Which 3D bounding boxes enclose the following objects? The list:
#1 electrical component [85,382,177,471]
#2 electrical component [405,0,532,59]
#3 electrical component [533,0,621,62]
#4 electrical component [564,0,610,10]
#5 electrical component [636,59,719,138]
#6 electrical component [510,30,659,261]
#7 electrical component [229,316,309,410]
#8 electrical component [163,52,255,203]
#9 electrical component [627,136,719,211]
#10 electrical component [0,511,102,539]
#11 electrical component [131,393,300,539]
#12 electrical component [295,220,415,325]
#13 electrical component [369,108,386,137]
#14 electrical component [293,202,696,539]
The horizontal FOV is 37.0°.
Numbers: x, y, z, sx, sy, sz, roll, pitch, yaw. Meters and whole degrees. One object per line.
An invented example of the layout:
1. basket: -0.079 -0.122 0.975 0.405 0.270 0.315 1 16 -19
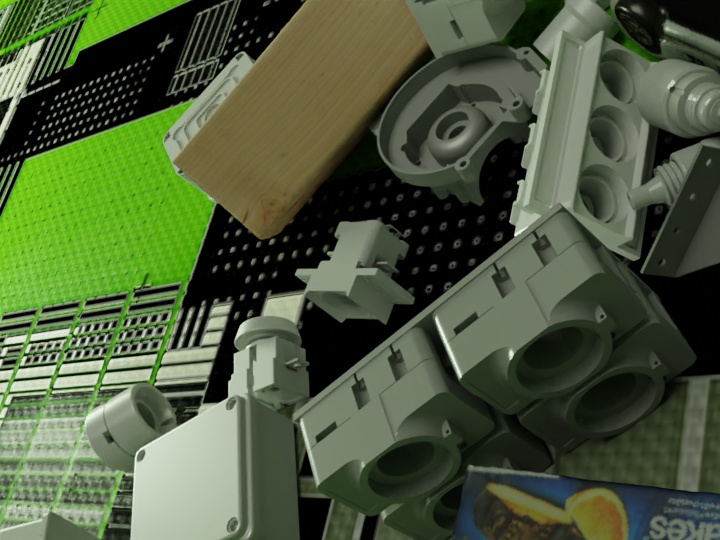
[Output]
1. electrical component: -0.175 0.120 0.831 0.047 0.055 0.055 -34 42 18
2. electrical component: 0.090 -0.230 0.749 0.062 0.089 0.150 -6 37 42
3. electrical component: 0.144 -0.157 0.718 0.046 0.040 0.040 -47 38 17
4. electrical component: 0.151 -0.203 0.738 0.040 0.046 0.040 -26 46 31
5. electrical component: 0.186 -0.093 0.596 0.040 0.040 0.078 -50 23 6
6. electrical component: 0.134 -0.070 0.642 0.063 0.079 0.121 -32 38 58
7. electrical component: -0.065 0.066 0.764 0.066 0.048 0.055 -24 55 33
8. electrical component: -0.109 -0.122 0.937 0.113 0.057 0.078 -45 39 11
9. electrical component: 0.179 -0.049 0.594 0.061 0.035 0.035 -21 45 6
10. electrical component: -0.215 0.230 0.755 0.048 0.099 0.099 -18 50 21
11. electrical component: -0.098 0.155 0.722 0.109 0.056 0.108 -31 44 26
12. electrical component: 0.000 0.000 0.748 0.081 0.042 0.063 0 62 45
13. electrical component: 0.042 -0.115 0.790 0.078 0.040 0.040 -48 39 8
14. electrical component: 0.072 0.066 0.573 0.186 0.105 0.060 -40 41 18
